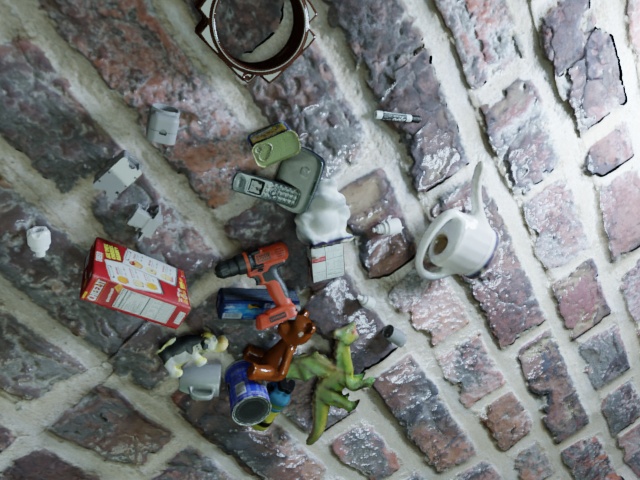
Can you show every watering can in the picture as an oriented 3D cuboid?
[{"bbox_3d":[0.395,-0.026,1.372,0.223,0.106,0.344,22,107,-29],"label":"watering can"}]

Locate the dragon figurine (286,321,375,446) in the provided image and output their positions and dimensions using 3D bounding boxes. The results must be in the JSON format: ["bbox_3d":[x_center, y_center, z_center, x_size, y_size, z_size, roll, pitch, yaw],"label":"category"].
[{"bbox_3d":[0.000,0.410,1.487,0.241,0.124,0.407,34,100,-13],"label":"dragon figurine"}]

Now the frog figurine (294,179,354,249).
[{"bbox_3d":[0.004,-0.062,1.233,0.137,0.122,0.160,-12,85,-4],"label":"frog figurine"}]
